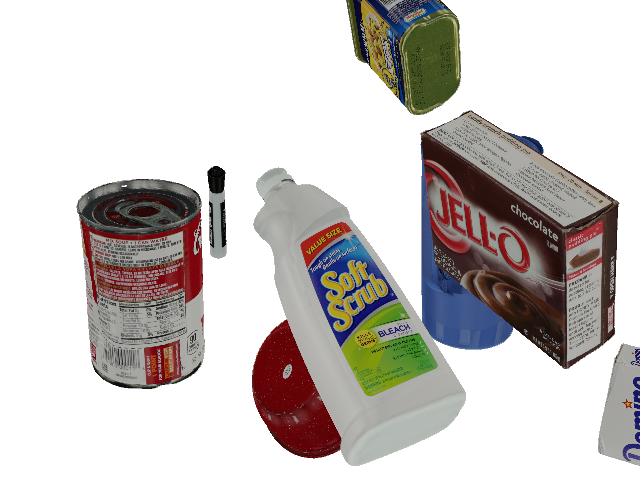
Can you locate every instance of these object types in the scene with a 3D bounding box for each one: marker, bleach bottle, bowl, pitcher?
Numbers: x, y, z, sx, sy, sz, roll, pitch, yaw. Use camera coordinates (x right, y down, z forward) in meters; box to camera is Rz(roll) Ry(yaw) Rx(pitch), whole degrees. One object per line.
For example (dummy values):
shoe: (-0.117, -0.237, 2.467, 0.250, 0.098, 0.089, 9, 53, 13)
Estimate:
marker: (-0.111, -0.030, 1.151, 0.020, 0.121, 0.020, 2, 42, -2)
bleach bottle: (0.009, 0.045, 0.835, 0.102, 0.251, 0.068, -17, -32, -25)
bowl: (-0.017, 0.136, 1.081, 0.162, 0.162, 0.055, 0, -16, 41)
pitcher: (0.169, 0.002, 1.210, 0.149, 0.243, 0.145, -4, 26, -10)

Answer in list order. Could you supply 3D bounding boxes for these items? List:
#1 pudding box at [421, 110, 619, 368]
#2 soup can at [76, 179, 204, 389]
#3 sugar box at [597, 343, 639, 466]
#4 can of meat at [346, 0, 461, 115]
pudding box: (0.100, -0.003, 0.543, 0.039, 0.090, 0.114, -29, 42, -20)
soup can: (-0.100, 0.025, 0.607, 0.068, 0.102, 0.068, 1, 26, -1)
sugar box: (0.322, 0.154, 0.871, 0.176, 0.093, 0.048, 12, 24, 21)
can of meat: (0.068, -0.163, 0.854, 0.057, 0.084, 0.102, -28, -36, -10)
